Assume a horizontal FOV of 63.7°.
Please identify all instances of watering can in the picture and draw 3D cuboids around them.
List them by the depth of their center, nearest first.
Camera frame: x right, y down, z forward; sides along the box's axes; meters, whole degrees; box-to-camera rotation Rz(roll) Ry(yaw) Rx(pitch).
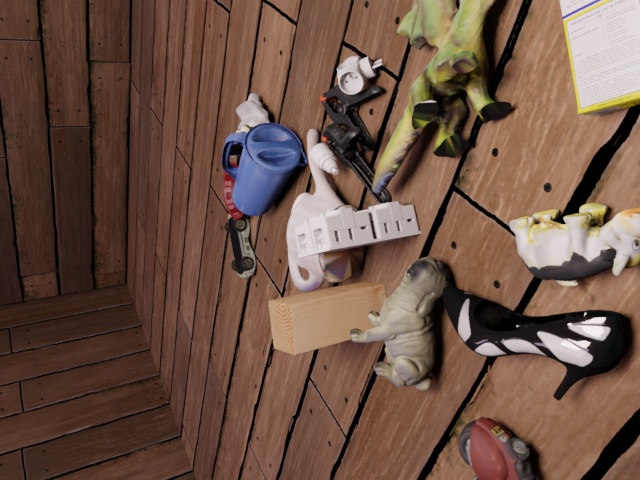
[{"bbox_3d":[0.003,-0.053,1.059,0.226,0.104,0.345,19,103,55],"label":"watering can"}]

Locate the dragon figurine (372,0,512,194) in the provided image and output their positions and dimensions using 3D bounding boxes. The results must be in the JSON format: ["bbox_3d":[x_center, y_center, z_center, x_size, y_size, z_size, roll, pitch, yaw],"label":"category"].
[{"bbox_3d":[0.167,-0.261,0.770,0.403,0.122,0.248,-41,45,52],"label":"dragon figurine"}]

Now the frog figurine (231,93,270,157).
[{"bbox_3d":[-0.164,-0.287,1.309,0.134,0.122,0.163,111,175,-51],"label":"frog figurine"}]
